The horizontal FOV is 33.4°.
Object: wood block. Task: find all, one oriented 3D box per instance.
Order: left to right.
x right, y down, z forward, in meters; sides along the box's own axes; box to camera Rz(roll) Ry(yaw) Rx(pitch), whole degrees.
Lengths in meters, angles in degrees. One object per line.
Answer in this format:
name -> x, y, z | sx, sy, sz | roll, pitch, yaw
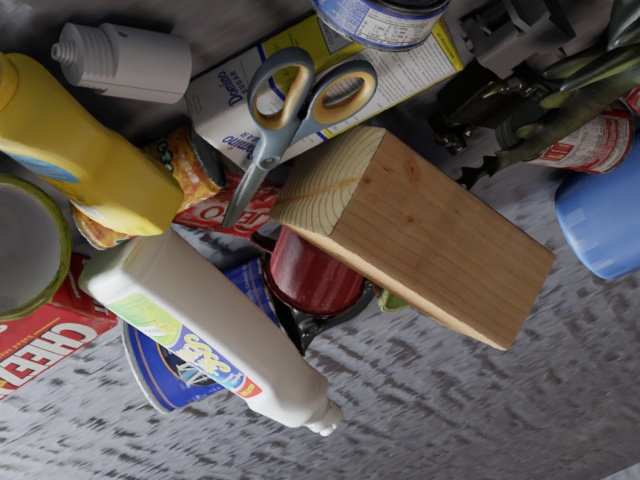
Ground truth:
wood block -> 0.076, -0.002, 0.836 | 0.205, 0.091, 0.090 | 32, 83, -34

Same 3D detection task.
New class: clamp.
clamp -> -0.024, 0.078, 1.093 | 0.210, 0.036, 0.164 | -37, 149, 29

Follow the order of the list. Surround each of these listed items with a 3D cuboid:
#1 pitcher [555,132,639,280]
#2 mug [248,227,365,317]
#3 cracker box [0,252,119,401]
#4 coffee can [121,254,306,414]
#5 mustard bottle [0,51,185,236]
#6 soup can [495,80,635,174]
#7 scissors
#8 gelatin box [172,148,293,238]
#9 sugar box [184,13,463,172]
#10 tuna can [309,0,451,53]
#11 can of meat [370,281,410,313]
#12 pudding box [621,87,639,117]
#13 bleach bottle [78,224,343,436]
pitcher -> 0.350, -0.064, 0.998 | 0.243, 0.145, 0.149 | -32, 140, 31
mug -> -0.006, 0.001, 0.915 | 0.117, 0.093, 0.082 | 22, 140, -1
cracker box -> -0.289, 0.061, 0.830 | 0.164, 0.072, 0.213 | -31, 152, 20
coffee can -> -0.097, 0.087, 0.982 | 0.140, 0.103, 0.102 | -23, 154, 6
mustard bottle -> -0.166, -0.065, 0.658 | 0.058, 0.096, 0.191 | -60, 151, -7
soup can -> 0.204, -0.093, 0.887 | 0.102, 0.068, 0.069 | 4, 145, -39
scissors -> -0.017, -0.066, 0.739 | 0.096, 0.016, 0.202 | -10, 153, -14
gelatin box -> -0.068, -0.036, 0.848 | 0.073, 0.030, 0.089 | -36, 149, 31
sugar box -> 0.003, -0.112, 0.735 | 0.176, 0.048, 0.093 | -23, 154, 15
tuna can -> 0.035, -0.153, 0.630 | 0.086, 0.086, 0.034 | -5, 149, -29
can of meat -> 0.070, 0.007, 0.967 | 0.057, 0.084, 0.102 | -14, 154, -13
pudding box -> 0.284, -0.150, 0.845 | 0.114, 0.039, 0.089 | -44, 147, 17
bleach bottle -> -0.072, 0.082, 0.873 | 0.250, 0.068, 0.103 | 41, 149, -22
